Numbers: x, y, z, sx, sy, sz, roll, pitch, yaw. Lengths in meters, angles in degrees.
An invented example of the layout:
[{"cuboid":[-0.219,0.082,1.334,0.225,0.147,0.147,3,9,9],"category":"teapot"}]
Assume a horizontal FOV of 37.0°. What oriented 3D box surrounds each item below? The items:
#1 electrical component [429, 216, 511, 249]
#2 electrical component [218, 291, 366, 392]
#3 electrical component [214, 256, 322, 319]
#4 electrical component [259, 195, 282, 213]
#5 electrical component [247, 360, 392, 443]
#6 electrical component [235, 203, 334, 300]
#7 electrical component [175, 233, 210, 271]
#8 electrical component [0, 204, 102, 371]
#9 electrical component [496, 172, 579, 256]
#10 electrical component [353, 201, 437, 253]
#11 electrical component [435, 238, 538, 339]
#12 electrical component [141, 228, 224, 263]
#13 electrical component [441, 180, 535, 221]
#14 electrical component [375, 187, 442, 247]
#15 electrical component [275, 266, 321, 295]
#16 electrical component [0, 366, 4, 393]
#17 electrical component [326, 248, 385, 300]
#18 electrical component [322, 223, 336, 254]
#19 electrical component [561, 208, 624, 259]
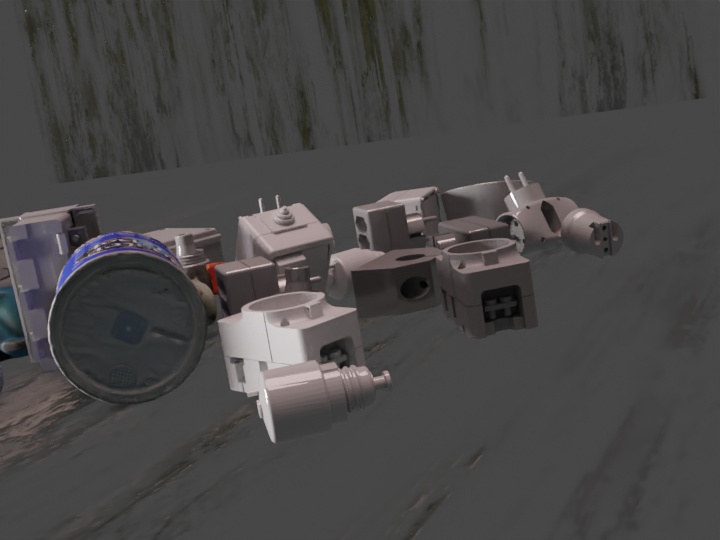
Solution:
[{"cuboid":[0.084,-0.015,0.945,0.076,0.047,0.083,-12,11,-13],"category":"electrical component"},{"cuboid":[-0.045,0.047,0.693,0.050,0.055,0.089,-18,14,-42],"category":"electrical component"},{"cuboid":[-0.064,0.023,0.814,0.077,0.065,0.047,-12,10,-15],"category":"electrical component"},{"cuboid":[-0.093,-0.042,1.171,0.066,0.076,0.047,-11,11,-13],"category":"electrical component"},{"cuboid":[-0.021,0.069,0.594,0.078,0.040,0.040,-11,10,-11],"category":"electrical component"},{"cuboid":[-0.062,-0.007,0.879,0.062,0.096,0.061,-15,43,-31],"category":"electrical component"},{"cuboid":[-0.172,-0.006,1.081,0.043,0.062,0.043,-9,10,2],"category":"electrical component"},{"cuboid":[-0.242,0.015,0.864,0.079,0.121,0.063,-9,13,0],"category":"electrical component"},{"cuboid":[0.162,-0.057,1.024,0.077,0.079,0.043,-16,-13,-34],"category":"electrical component"},{"cuboid":[0.040,-0.034,1.038,0.077,0.065,0.047,-12,11,-15],"category":"electrical component"},{"cuboid":[0.090,0.010,0.779,0.050,0.055,0.089,-11,10,-7],"category":"electrical component"},{"cuboid":[-0.217,-0.007,1.145,0.109,0.056,0.109,-18,13,-41],"category":"electrical component"},{"cuboid":[0.137,-0.066,1.130,0.099,0.064,0.099,-9,10,2],"category":"electrical component"},{"cuboid":[0.047,-0.047,1.112,0.061,0.061,0.096,-6,10,17],"category":"electrical component"},{"cuboid":[-0.043,0.028,0.771,0.048,0.062,0.048,-3,5,0],"category":"electrical component"},{"cuboid":[-0.286,0.081,0.754,0.045,0.045,0.055,-5,11,23],"category":"electrical component"},{"cuboid":[0.000,0.000,0.959,0.078,0.040,0.040,-17,13,-39],"category":"electrical component"},{"cuboid":[-0.063,-0.019,1.109,0.077,0.044,0.079,-12,10,-13],"category":"electrical component"},{"cuboid":[0.206,-0.031,0.954,0.040,0.040,0.046,-12,17,-17],"category":"electrical component"}]
